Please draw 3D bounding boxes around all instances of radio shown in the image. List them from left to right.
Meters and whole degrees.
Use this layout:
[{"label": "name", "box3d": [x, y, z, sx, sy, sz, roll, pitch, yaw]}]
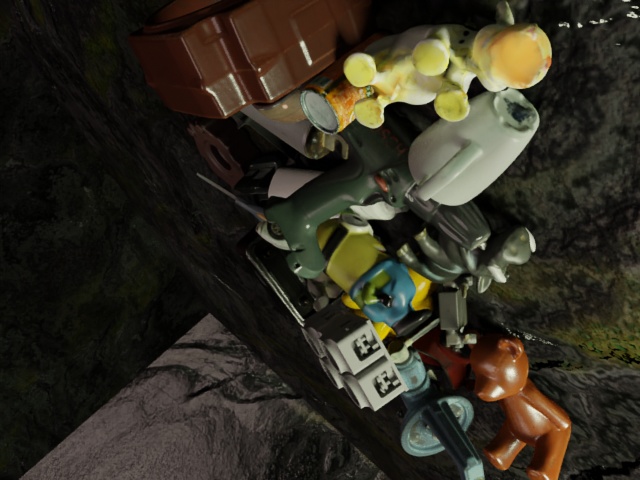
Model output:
[{"label": "radio", "box3d": [-0.058, 0.059, 1.100, 0.229, 0.131, 0.073, 55, 162, -18]}]

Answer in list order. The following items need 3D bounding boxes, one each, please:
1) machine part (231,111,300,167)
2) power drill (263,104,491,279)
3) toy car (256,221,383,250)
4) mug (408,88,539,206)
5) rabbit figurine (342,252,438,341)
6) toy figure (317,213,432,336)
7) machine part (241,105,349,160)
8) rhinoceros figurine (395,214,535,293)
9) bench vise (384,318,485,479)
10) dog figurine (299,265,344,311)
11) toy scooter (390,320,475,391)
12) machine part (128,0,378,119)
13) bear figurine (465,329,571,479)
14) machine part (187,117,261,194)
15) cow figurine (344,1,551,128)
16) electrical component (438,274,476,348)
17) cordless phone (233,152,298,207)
[{"label": "machine part", "box3d": [-0.080, -0.173, 0.812, 0.138, 0.084, 0.039, 45, 137, -17]}, {"label": "power drill", "box3d": [0.045, -0.040, 0.598, 0.207, 0.086, 0.232, -39, 70, 29]}, {"label": "toy car", "box3d": [-0.002, -0.003, 0.847, 0.202, 0.056, 0.073, 7, 178, 5]}, {"label": "mug", "box3d": [0.132, -0.083, 0.479, 0.081, 0.109, 0.107, 51, 147, 4]}, {"label": "rabbit figurine", "box3d": [0.107, 0.074, 0.794, 0.122, 0.162, 0.173, 57, 145, 12]}, {"label": "toy figure", "box3d": [0.059, 0.043, 0.678, 0.180, 0.089, 0.082, 54, 168, 21]}, {"label": "machine part", "box3d": [-0.052, -0.180, 0.715, 0.243, 0.079, 0.079, 39, 158, 27]}, {"label": "rhinoceros figurine", "box3d": [0.166, 0.014, 0.628, 0.112, 0.073, 0.190, 51, 161, -3]}, {"label": "bench vise", "box3d": [0.167, 0.251, 0.771, 0.241, 0.129, 0.223, -124, 17, -54]}, {"label": "dog figurine", "box3d": [0.009, 0.035, 0.990, 0.191, 0.121, 0.172, -142, 48, -78]}, {"label": "toy scooter", "box3d": [0.197, 0.189, 0.893, 0.184, 0.075, 0.135, 6, 133, 56]}, {"label": "machine part", "box3d": [-0.064, -0.204, 0.510, 0.202, 0.201, 0.087, 23, 147, 51]}, {"label": "bear figurine", "box3d": [0.263, 0.224, 0.747, 0.195, 0.132, 0.120, 49, 157, -20]}, {"label": "machine part", "box3d": [-0.179, -0.169, 1.040, 0.179, 0.056, 0.179, 41, 160, 18]}, {"label": "cow figurine", "box3d": [0.109, -0.147, 0.441, 0.168, 0.098, 0.068, 3, 129, 38]}, {"label": "electrical component", "box3d": [0.188, 0.096, 0.726, 0.045, 0.102, 0.078, -4, 171, 28]}, {"label": "cordless phone", "box3d": [-0.049, -0.066, 0.954, 0.184, 0.089, 0.147, 45, 163, -25]}]
